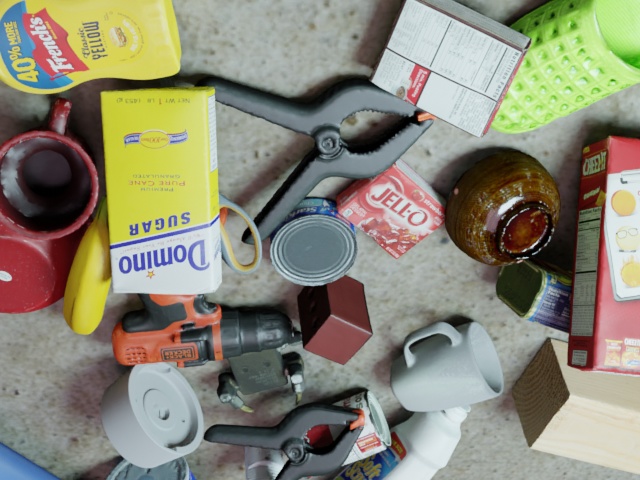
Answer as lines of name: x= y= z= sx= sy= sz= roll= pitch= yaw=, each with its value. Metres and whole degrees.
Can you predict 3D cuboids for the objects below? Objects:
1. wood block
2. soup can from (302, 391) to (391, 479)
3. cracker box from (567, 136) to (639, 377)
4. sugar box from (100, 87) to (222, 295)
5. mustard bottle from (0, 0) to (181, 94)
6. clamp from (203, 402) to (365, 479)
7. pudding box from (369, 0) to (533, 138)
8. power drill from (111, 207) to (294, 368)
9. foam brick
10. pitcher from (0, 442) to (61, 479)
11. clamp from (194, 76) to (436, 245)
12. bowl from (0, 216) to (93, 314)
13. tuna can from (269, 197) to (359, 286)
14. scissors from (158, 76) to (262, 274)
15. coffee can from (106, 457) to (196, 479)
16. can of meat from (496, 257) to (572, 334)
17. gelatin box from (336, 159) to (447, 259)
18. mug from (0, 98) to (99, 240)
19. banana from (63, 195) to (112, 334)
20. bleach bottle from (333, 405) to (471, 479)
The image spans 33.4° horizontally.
wood block: x=0.330 y=0.191 z=1.178 sx=0.205 sy=0.091 sz=0.090 roll=16 pitch=124 yaw=-17
soup can: x=0.019 y=0.215 z=1.178 sx=0.102 sy=0.068 sz=0.068 roll=-23 pitch=126 yaw=10
cracker box: x=0.321 y=0.022 z=0.991 sx=0.164 sy=0.072 sz=0.214 roll=6 pitch=84 yaw=-11
sugar box: x=-0.135 y=-0.042 z=0.918 sx=0.093 sy=0.048 sz=0.176 roll=0 pitch=101 yaw=6
mustard bottle: x=-0.215 y=-0.169 z=0.870 sx=0.191 sy=0.058 sz=0.096 roll=-8 pitch=128 yaw=1
clamp: x=-0.027 y=0.232 z=1.133 sx=0.171 sy=0.039 sz=0.120 roll=-17 pitch=104 yaw=7
pudding box: x=0.109 y=-0.151 z=0.903 sx=0.113 sy=0.039 sz=0.090 roll=27 pitch=122 yaw=5
power drill: x=-0.120 y=0.045 z=1.043 sx=0.184 sy=0.057 sz=0.188 roll=-6 pitch=127 yaw=-5
foam brick: x=0.014 y=0.076 z=1.066 sx=0.051 sy=0.078 sz=0.053 roll=25 pitch=121 yaw=-24
pitcher: x=-0.344 y=0.309 z=1.187 sx=0.145 sy=0.149 sz=0.242 roll=-45 pitch=123 yaw=7
clamp: x=-0.002 y=-0.099 z=0.955 sx=0.210 sy=0.036 sz=0.164 roll=-21 pitch=117 yaw=5
bowl: x=-0.292 y=0.017 z=1.005 sx=0.162 sy=0.055 sz=0.162 roll=-2 pitch=127 yaw=-3
tuna can: x=-0.007 y=0.001 z=1.035 sx=0.086 sy=0.034 sz=0.086 roll=-3 pitch=127 yaw=-4
scissors: x=-0.125 y=-0.049 z=0.947 sx=0.096 sy=0.016 sz=0.201 roll=-31 pitch=102 yaw=6
coffee can: x=-0.174 y=0.319 z=1.216 sx=0.103 sy=0.103 sz=0.140 roll=-16 pitch=127 yaw=6
can of meat: x=0.231 y=0.055 z=1.058 sx=0.083 sy=0.102 sz=0.057 roll=18 pitch=100 yaw=-16
gelatin box: x=0.070 y=-0.032 z=1.020 sx=0.073 sy=0.030 sz=0.089 roll=-39 pitch=122 yaw=21
mug: x=-0.234 y=-0.066 z=0.923 sx=0.093 sy=0.081 sz=0.117 roll=11 pitch=103 yaw=-11
banana: x=-0.213 y=0.045 z=0.995 sx=0.037 sy=0.069 sz=0.198 roll=25 pitch=139 yaw=-1
bleach bottle: x=0.079 y=0.263 z=1.214 sx=0.068 sy=0.102 sz=0.251 roll=31 pitch=112 yaw=-19
